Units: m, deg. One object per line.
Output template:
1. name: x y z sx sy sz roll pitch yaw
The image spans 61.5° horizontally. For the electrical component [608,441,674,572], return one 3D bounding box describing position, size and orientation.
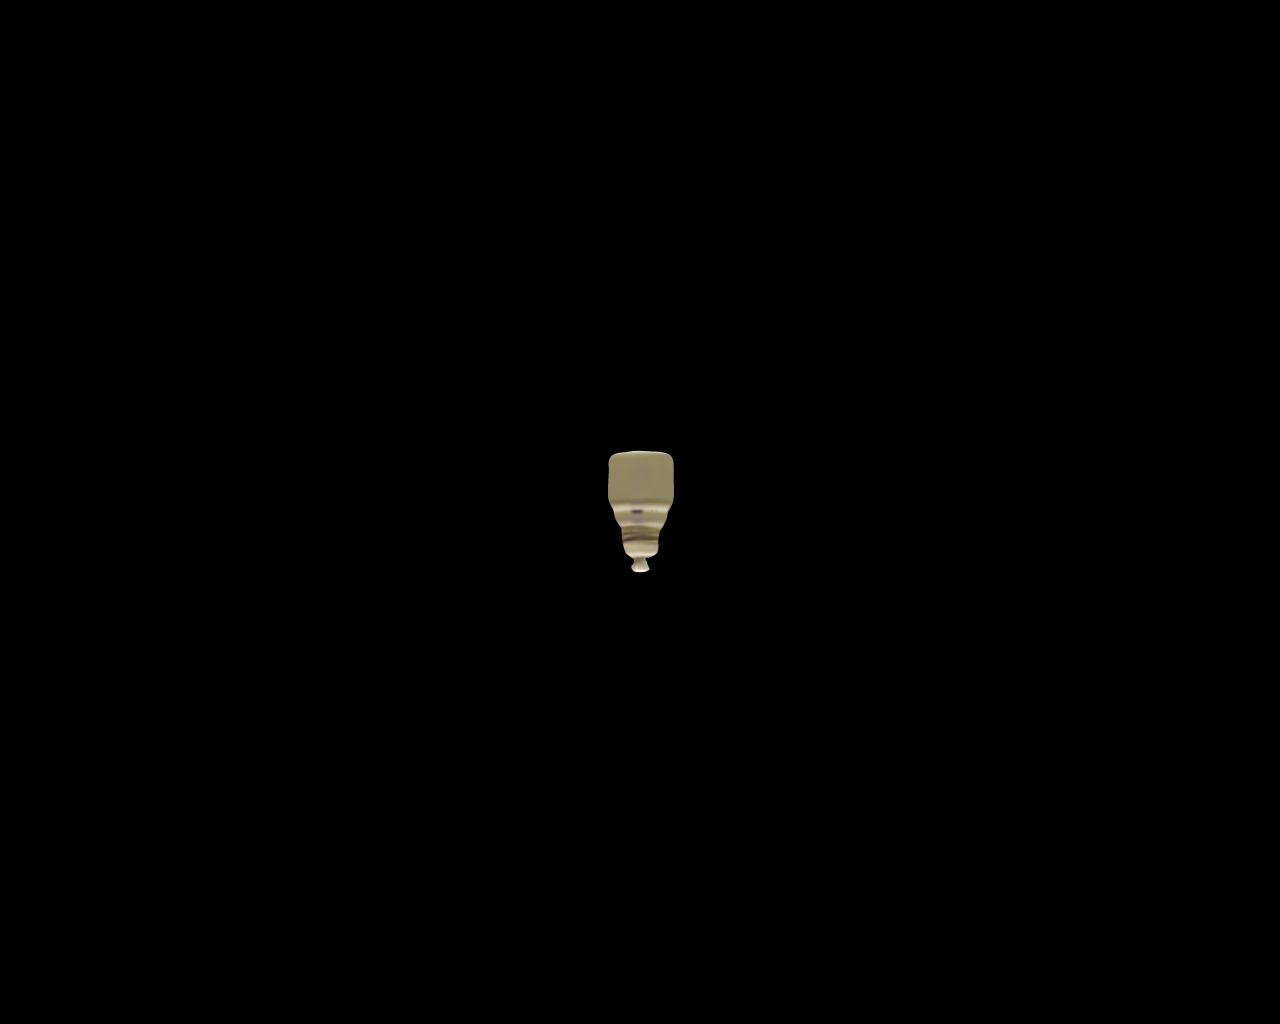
1. electrical component: 0.001 -0.003 0.650 0.040 0.078 0.040 0 -3 0
